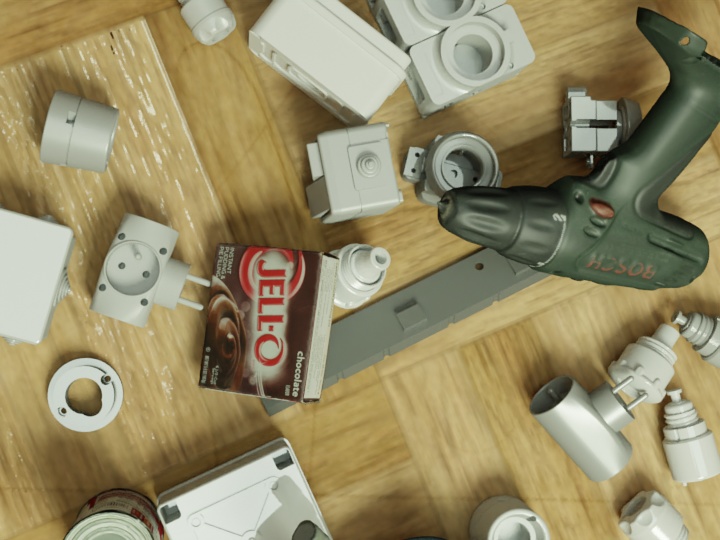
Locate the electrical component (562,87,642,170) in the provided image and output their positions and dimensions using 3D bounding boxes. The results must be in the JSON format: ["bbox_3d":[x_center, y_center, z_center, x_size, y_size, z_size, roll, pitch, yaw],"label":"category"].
[{"bbox_3d":[0.194,-0.114,0.863,0.055,0.048,0.066,0,87,-1],"label":"electrical component"}]

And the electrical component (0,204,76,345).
[{"bbox_3d":[-0.263,0.002,0.790,0.100,0.048,0.099,16,85,-7],"label":"electrical component"}]

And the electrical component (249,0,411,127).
[{"bbox_3d":[-0.023,-0.164,0.818,0.113,0.078,0.057,37,86,-5],"label":"electrical component"}]

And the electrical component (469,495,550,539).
[{"bbox_3d":[0.117,0.206,0.834,0.055,0.047,0.055,0,87,-8],"label":"electrical component"}]

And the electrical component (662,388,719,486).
[{"bbox_3d":[0.263,0.134,0.862,0.040,0.040,0.078,-16,89,-9],"label":"electrical component"}]

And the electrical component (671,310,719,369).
[{"bbox_3d":[0.288,0.056,0.870,0.078,0.040,0.040,28,84,-6],"label":"electrical component"}]

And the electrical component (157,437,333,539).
[{"bbox_3d":[-0.082,0.197,0.802,0.109,0.056,0.108,-24,91,-9],"label":"electrical component"}]

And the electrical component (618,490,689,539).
[{"bbox_3d":[0.240,0.208,0.854,0.062,0.043,0.043,45,82,-5],"label":"electrical component"}]

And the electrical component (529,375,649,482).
[{"bbox_3d":[0.187,0.113,0.838,0.079,0.043,0.077,-39,104,13],"label":"electrical component"}]

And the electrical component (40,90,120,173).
[{"bbox_3d":[-0.208,-0.102,0.801,0.047,0.055,0.055,13,85,-11],"label":"electrical component"}]

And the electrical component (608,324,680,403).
[{"bbox_3d":[0.232,0.072,0.860,0.048,0.048,0.062,38,76,-5],"label":"electrical component"}]

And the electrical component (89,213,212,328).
[{"bbox_3d":[-0.152,0.006,0.808,0.079,0.044,0.077,20,84,-7],"label":"electrical component"}]

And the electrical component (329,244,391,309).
[{"bbox_3d":[0.000,0.000,0.817,0.048,0.062,0.048,11,68,-28],"label":"electrical component"}]

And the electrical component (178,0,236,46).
[{"bbox_3d":[-0.124,-0.206,0.828,0.035,0.035,0.061,-33,90,-8],"label":"electrical component"}]

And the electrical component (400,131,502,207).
[{"bbox_3d":[0.075,-0.076,0.838,0.078,0.057,0.058,14,85,-7],"label":"electrical component"}]

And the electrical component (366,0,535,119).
[{"bbox_3d":[0.061,-0.208,0.840,0.089,0.062,0.150,-26,91,-9],"label":"electrical component"}]

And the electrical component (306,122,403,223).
[{"bbox_3d":[-0.008,-0.071,0.806,0.061,0.096,0.061,-11,89,-8],"label":"electrical component"}]
